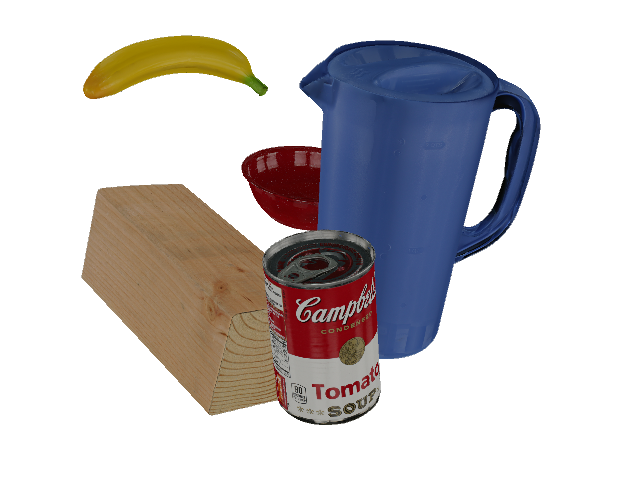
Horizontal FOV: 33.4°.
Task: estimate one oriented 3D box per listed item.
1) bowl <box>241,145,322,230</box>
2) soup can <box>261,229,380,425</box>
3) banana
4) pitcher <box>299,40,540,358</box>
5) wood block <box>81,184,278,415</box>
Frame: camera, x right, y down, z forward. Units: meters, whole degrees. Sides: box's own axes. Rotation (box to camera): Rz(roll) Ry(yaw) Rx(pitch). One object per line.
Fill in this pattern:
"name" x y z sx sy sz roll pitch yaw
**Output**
"bowl" -0.015 -0.056 1.246 0.162 0.055 0.162 6 27 -3
"soup can" 0.002 0.054 0.659 0.068 0.102 0.068 -3 28 2
"banana" -0.148 -0.175 1.069 0.197 0.070 0.037 -7 -39 -29
"pitcher" 0.069 -0.029 0.860 0.149 0.243 0.144 27 35 33
"wood block" -0.102 0.039 0.868 0.090 0.091 0.206 -6 32 -41
